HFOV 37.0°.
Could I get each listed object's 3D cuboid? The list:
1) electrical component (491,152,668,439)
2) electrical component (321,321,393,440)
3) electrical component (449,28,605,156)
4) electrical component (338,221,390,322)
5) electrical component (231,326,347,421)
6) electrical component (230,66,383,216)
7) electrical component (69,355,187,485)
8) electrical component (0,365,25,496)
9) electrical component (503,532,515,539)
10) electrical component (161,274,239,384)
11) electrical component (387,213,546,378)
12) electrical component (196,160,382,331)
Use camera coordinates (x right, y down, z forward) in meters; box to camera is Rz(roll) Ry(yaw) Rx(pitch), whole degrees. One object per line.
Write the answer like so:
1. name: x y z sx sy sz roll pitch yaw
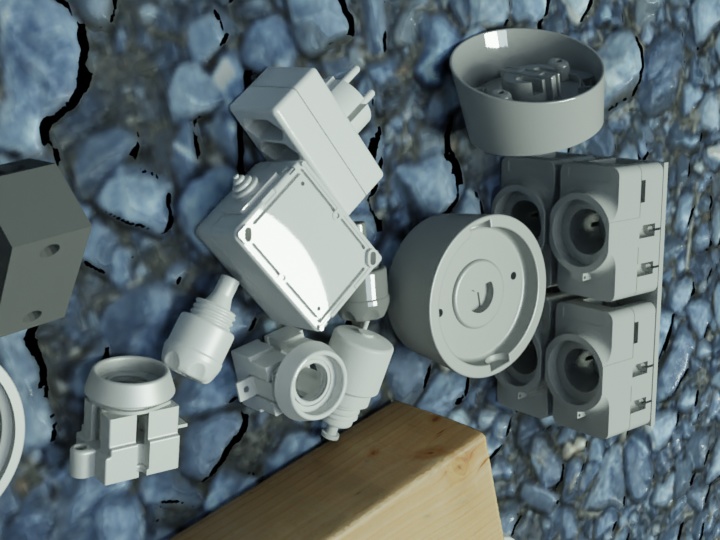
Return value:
1. electrical component: 0.151 0.014 0.761 0.060 0.105 0.186 -10 105 -38
2. electrical component: -0.007 0.071 0.685 0.040 0.040 0.078 7 109 -40
3. electrical component: 0.112 -0.118 0.711 0.099 0.099 0.064 -32 124 -31
4. electrical component: 0.000 0.000 0.680 0.035 0.035 0.061 -14 105 -37
5. electrical component: -0.041 0.063 0.644 0.066 0.055 0.048 -23 113 -34
6. electrical component: -0.019 -0.088 0.636 0.075 0.047 0.083 -50 126 -21
7. electrical component: -0.126 0.080 0.585 0.066 0.048 0.055 -8 111 -38
8. electrical component: -0.211 0.076 0.502 0.108 0.060 0.108 -9 105 -38
9. electrical component: 0.075 0.186 0.760 0.044 0.065 0.044 -17 126 -25
10. electrical component: -0.087 0.032 0.614 0.035 0.035 0.061 35 74 -39
11. electrical component: 0.066 0.013 0.720 0.108 0.060 0.108 -9 105 -38
12. electrical component: -0.047 -0.019 0.623 0.061 0.061 0.096 -50 118 -21
